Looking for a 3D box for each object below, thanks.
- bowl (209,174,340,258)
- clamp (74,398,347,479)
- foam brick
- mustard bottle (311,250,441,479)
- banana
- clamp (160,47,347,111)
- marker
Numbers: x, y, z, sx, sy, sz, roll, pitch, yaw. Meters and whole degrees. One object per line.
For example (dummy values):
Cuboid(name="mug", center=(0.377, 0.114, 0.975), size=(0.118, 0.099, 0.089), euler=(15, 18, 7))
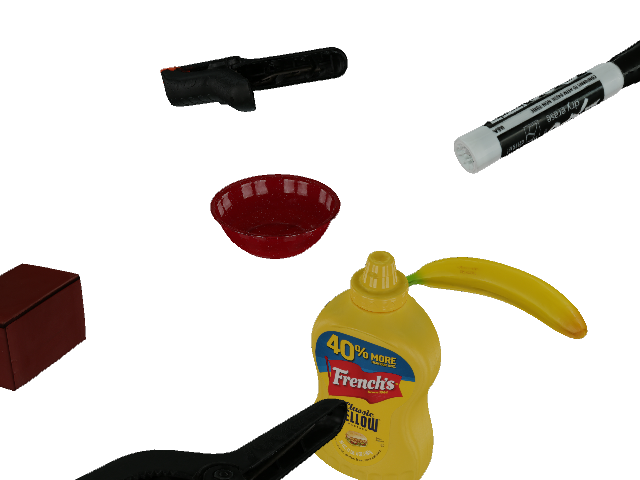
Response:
Cuboid(name="bowl", center=(-0.056, -0.023, 1.335), size=(0.162, 0.055, 0.162), euler=(0, 31, 0))
Cuboid(name="clamp", center=(-0.050, 0.135, 0.574), size=(0.209, 0.036, 0.165), euler=(-1, 19, -14))
Cuboid(name="foam brick", center=(-0.206, 0.057, 0.730), size=(0.053, 0.051, 0.078), euler=(11, 28, 26))
Cuboid(name="mustard bottle", center=(0.040, 0.091, 0.785), size=(0.096, 0.192, 0.058), euler=(18, 37, 23))
Cuboid(name="banana", center=(0.181, 0.053, 1.087), size=(0.198, 0.069, 0.037), euler=(13, -38, 25))
Cuboid(name="clamp", center=(-0.063, -0.134, 0.878), size=(0.120, 0.039, 0.172), euler=(-17, 20, -35))
Cuboid(name="marker", center=(0.119, -0.068, 0.525), size=(0.121, 0.020, 0.020), euler=(-29, 9, -16))
